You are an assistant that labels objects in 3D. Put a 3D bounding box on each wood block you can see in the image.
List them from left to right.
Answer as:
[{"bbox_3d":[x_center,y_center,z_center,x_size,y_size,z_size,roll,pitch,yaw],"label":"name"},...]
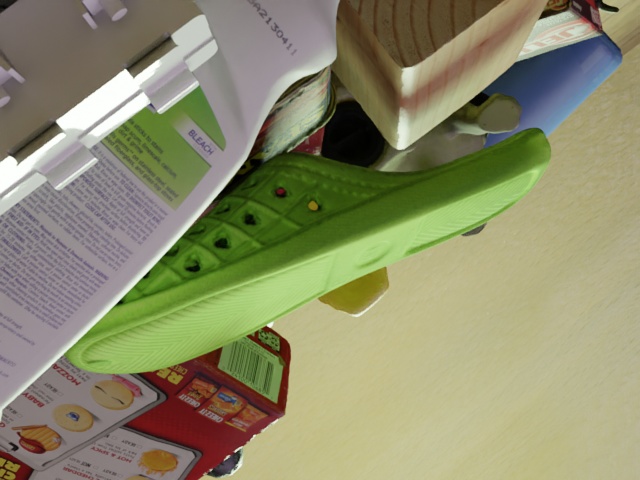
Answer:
[{"bbox_3d":[0.047,-0.118,0.518,0.090,0.091,0.206,-38,175,1],"label":"wood block"}]

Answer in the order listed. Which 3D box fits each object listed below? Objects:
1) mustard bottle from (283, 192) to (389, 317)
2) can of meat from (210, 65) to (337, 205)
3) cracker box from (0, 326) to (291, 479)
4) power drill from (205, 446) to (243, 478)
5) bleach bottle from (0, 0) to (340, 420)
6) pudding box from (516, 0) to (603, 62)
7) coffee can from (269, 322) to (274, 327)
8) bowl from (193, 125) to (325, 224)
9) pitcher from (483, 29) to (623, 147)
[{"bbox_3d":[-0.006,0.001,0.789,0.058,0.096,0.192,-43,-172,-3],"label":"mustard bottle"},{"bbox_3d":[-0.041,-0.070,0.532,0.102,0.057,0.084,-37,173,-5],"label":"can of meat"},{"bbox_3d":[-0.146,0.098,0.678,0.214,0.164,0.072,-41,-153,33],"label":"cracker box"},{"bbox_3d":[-0.167,0.126,0.798,0.188,0.184,0.057,-32,-171,30],"label":"power drill"},{"bbox_3d":[-0.078,-0.032,0.410,0.251,0.102,0.068,-39,-141,7],"label":"bleach bottle"},{"bbox_3d":[0.141,-0.159,0.786,0.114,0.039,0.089,-12,172,28],"label":"pudding box"},{"bbox_3d":[-0.126,0.075,0.960,0.140,0.103,0.103,-35,174,-25],"label":"coffee can"},{"bbox_3d":[-0.051,-0.049,0.655,0.162,0.055,0.162,-38,174,-5],"label":"bowl"},{"bbox_3d":[0.179,-0.134,1.064,0.243,0.145,0.149,-43,-165,19],"label":"pitcher"}]
